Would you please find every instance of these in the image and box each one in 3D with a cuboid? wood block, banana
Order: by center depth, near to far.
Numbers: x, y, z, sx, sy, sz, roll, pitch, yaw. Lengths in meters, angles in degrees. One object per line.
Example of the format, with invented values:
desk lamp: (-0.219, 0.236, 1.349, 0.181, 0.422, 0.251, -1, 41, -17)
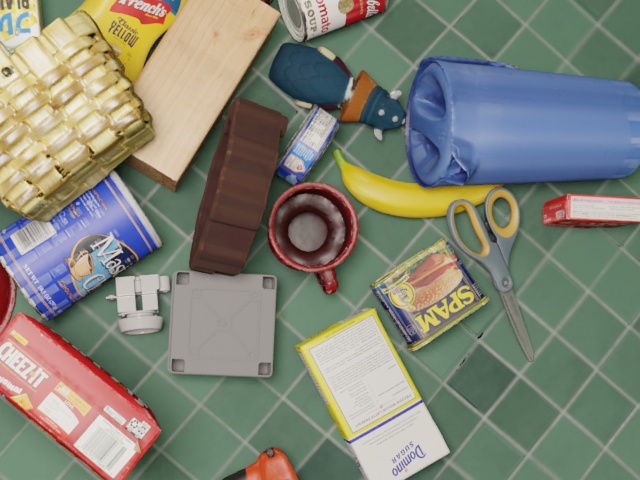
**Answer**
wood block: (-0.135, -0.164, 1.114, 0.090, 0.091, 0.206, 31, 82, -4)
banana: (0.109, -0.057, 1.166, 0.197, 0.037, 0.069, 7, 81, -7)

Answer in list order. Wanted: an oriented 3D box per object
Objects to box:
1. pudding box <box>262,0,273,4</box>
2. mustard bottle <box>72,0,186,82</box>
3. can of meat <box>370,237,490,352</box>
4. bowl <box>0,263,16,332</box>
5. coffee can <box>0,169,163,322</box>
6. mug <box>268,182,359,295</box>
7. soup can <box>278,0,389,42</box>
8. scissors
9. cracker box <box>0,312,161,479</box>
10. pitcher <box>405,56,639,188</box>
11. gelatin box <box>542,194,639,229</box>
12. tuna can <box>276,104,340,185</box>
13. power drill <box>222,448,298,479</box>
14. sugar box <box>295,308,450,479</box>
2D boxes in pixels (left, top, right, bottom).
pudding box: (-0.092, -0.299, 1.132, 0.039, 0.090, 0.113, -41, 92, -9)
mustard bottle: (-0.191, -0.247, 1.102, 0.096, 0.058, 0.191, 33, 94, -36)
can of meat: (0.116, 0.057, 1.148, 0.102, 0.057, 0.084, -33, 88, -9)
bowl: (-0.392, 0.050, 1.077, 0.162, 0.055, 0.162, 1, 85, -8)
coffee can: (-0.245, 0.002, 1.078, 0.140, 0.103, 0.103, -34, 91, -9)
mug: (-0.007, 0.001, 1.122, 0.093, 0.081, 0.117, -23, 88, -9)
soup can: (0.013, -0.261, 1.150, 0.102, 0.069, 0.068, -23, 89, -15)
scissors: (0.210, 0.028, 1.170, 0.096, 0.016, 0.201, -41, 107, -17)
cracker box: (-0.232, 0.146, 1.011, 0.164, 0.214, 0.072, 40, 79, -4)
pitcher: (0.219, -0.129, 1.144, 0.242, 0.145, 0.149, 0, 91, -16)
gelatin box: (0.299, -0.030, 1.172, 0.089, 0.073, 0.030, 2, 86, -8)
tuna can: (-0.015, -0.099, 1.128, 0.033, 0.086, 0.086, 33, 81, -6)
power drill: (-0.093, 0.313, 1.095, 0.187, 0.057, 0.184, -26, 89, -9)
sugar box: (0.055, 0.169, 1.136, 0.093, 0.048, 0.176, -27, 93, -10)
